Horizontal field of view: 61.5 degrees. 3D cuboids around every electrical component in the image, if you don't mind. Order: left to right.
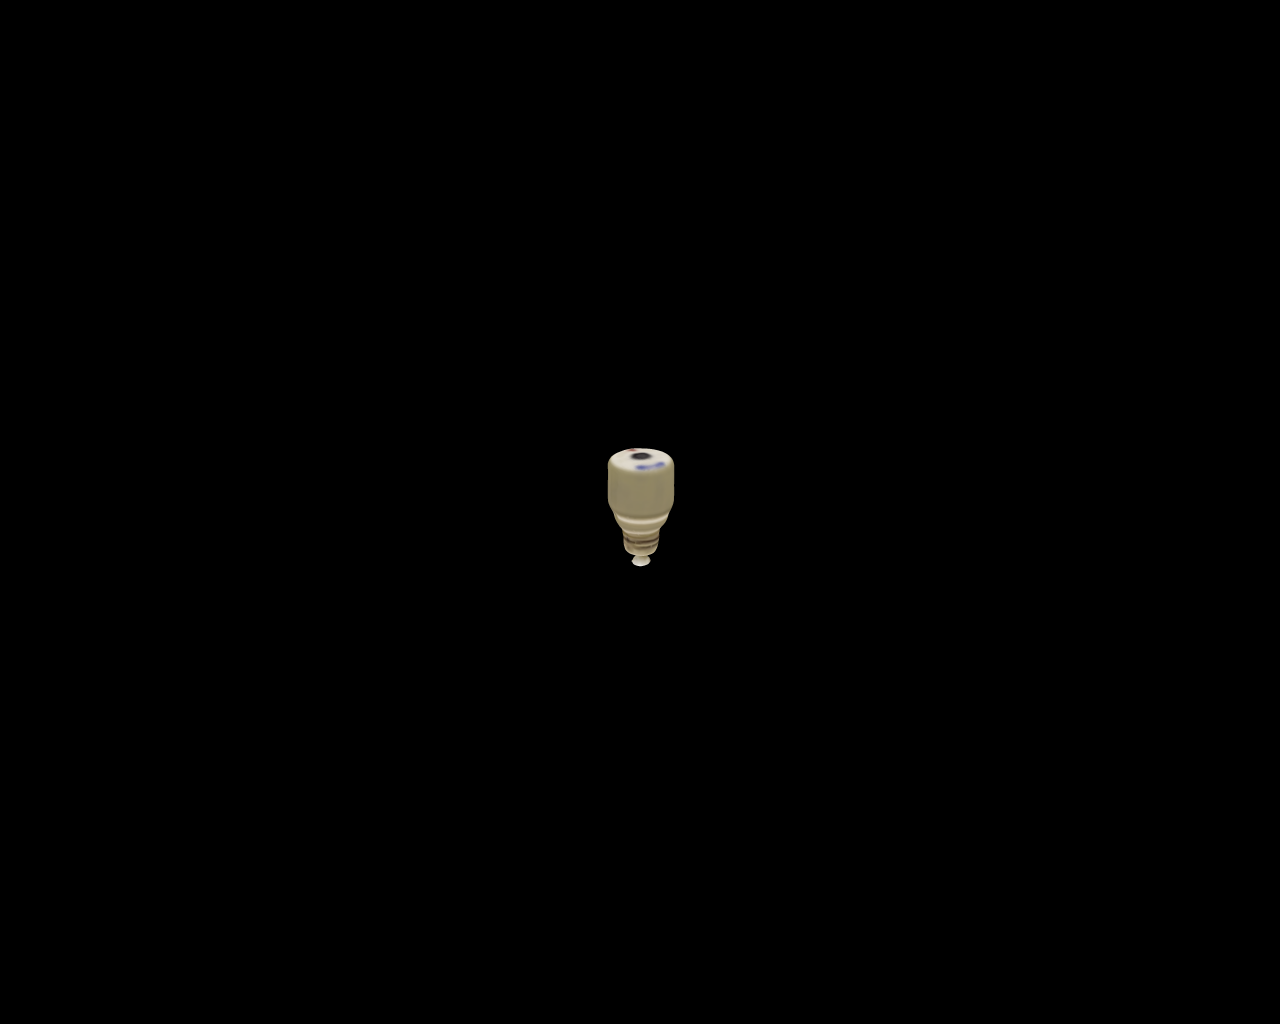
[{"bbox_3d":[0.001,-0.003,0.650,0.040,0.078,0.040,0,24,0],"label":"electrical component"}]
